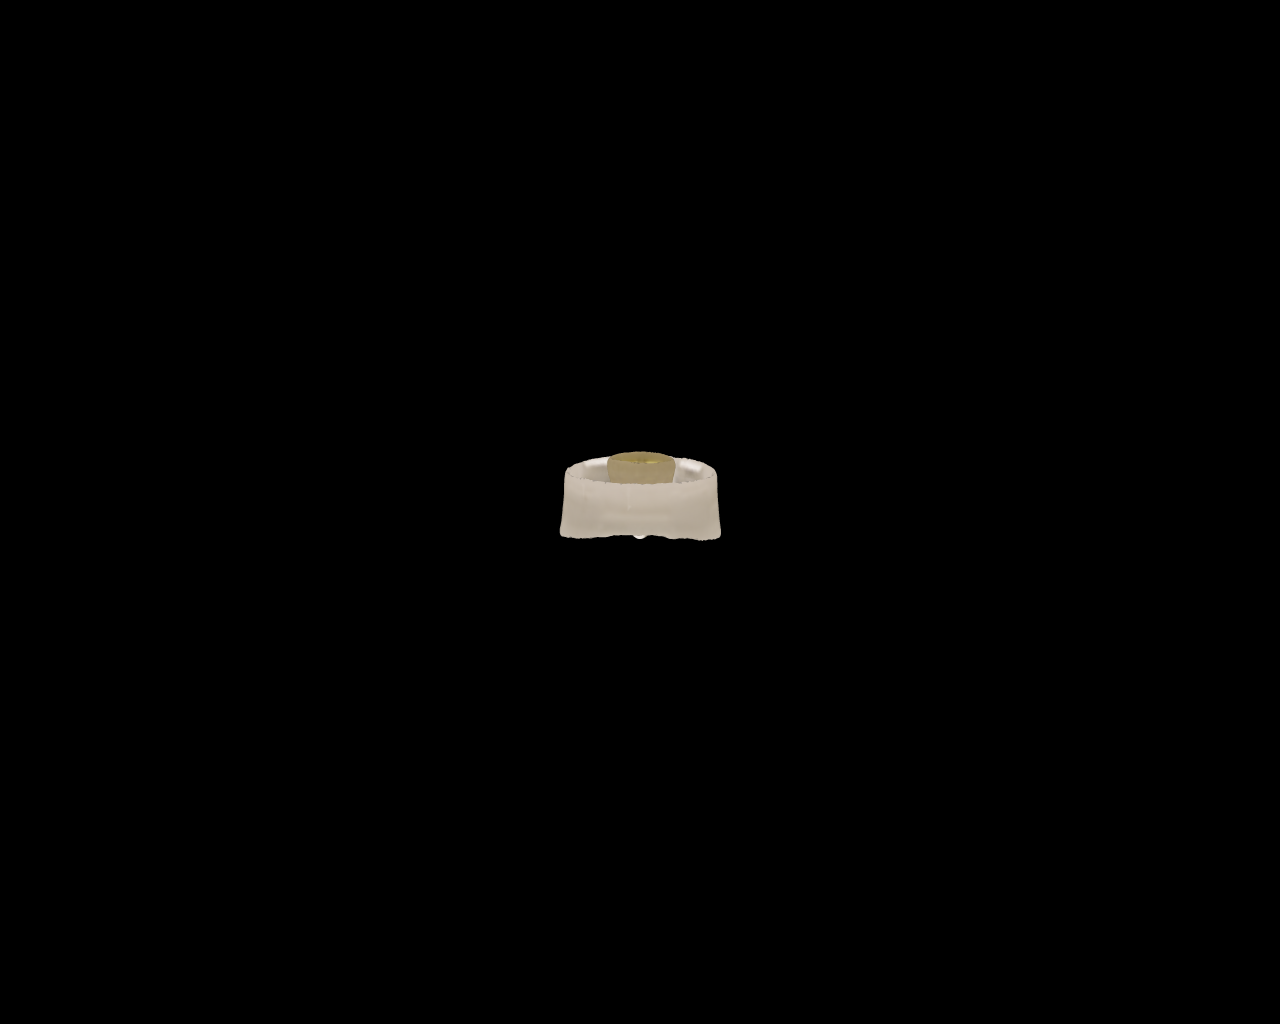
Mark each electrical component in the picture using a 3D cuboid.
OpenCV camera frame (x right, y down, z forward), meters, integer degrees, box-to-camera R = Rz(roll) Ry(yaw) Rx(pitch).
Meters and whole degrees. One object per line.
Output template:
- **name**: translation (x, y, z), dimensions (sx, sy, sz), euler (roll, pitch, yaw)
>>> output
- **electrical component**: translation (0.001, -0.003, 0.650), dimensions (0.099, 0.064, 0.099), euler (0, 14, 0)
